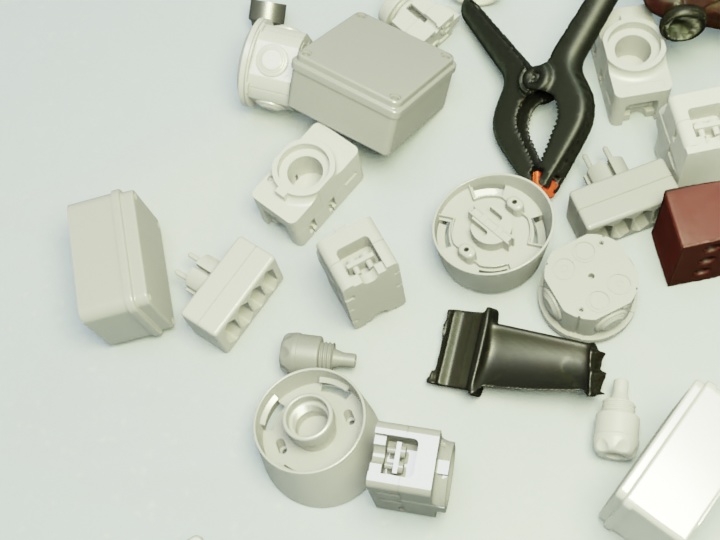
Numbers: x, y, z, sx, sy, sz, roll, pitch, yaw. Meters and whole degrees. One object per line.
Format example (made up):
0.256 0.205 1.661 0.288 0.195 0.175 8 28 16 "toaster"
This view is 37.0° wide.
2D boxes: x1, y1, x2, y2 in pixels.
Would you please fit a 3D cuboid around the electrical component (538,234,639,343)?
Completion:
0.185 0.014 0.868 0.080 0.051 0.080 -3 67 6 "electrical component"

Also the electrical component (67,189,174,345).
-0.201 -0.002 0.907 0.057 0.078 0.113 -15 66 4 "electrical component"

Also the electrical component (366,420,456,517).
0.040 0.151 0.807 0.056 0.089 0.050 7 68 10 "electrical component"

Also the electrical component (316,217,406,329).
0.000 0.000 0.876 0.050 0.089 0.055 -28 67 -5 "electrical component"

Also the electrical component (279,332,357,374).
-0.034 0.071 0.880 0.061 0.035 0.035 6 68 7 "electrical component"

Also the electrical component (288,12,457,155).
0.011 -0.165 0.941 0.109 0.056 0.109 29 45 17 "electrical component"

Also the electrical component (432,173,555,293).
0.110 -0.031 0.889 0.099 0.064 0.099 -2 67 6 "electrical component"

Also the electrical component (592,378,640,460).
0.200 0.114 0.834 0.035 0.035 0.061 7 66 10 "electrical component"

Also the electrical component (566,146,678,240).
0.212 -0.070 0.903 0.083 0.047 0.075 -21 66 -2 "electrical component"

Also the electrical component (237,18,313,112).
-0.077 -0.183 0.969 0.051 0.080 0.080 14 70 6 "electrical component"

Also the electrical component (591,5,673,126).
0.237 -0.182 0.942 0.050 0.055 0.089 -9 66 3 "electrical component"

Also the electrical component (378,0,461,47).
0.050 -0.230 0.992 0.066 0.048 0.055 -44 77 -11 "electrical component"

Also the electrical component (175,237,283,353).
-0.122 0.012 0.908 0.076 0.047 0.083 31 74 18 "electrical component"

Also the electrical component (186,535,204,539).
-0.135 0.261 0.804 0.100 0.048 0.099 -29 67 -6 "electrical component"

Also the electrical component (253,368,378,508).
-0.034 0.130 0.849 0.099 0.064 0.099 -6 57 9 "electrical component"

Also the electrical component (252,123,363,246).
-0.045 -0.076 0.932 0.050 0.055 0.089 36 76 19 "electrical component"

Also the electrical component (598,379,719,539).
0.230 0.146 0.776 0.056 0.108 0.108 36 76 16 "electrical component"

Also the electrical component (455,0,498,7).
0.109 -0.278 1.000 0.055 0.055 0.047 2 71 8 "electrical component"

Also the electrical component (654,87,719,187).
0.327 -0.115 0.885 0.150 0.089 0.061 -11 66 2 "electrical component"
